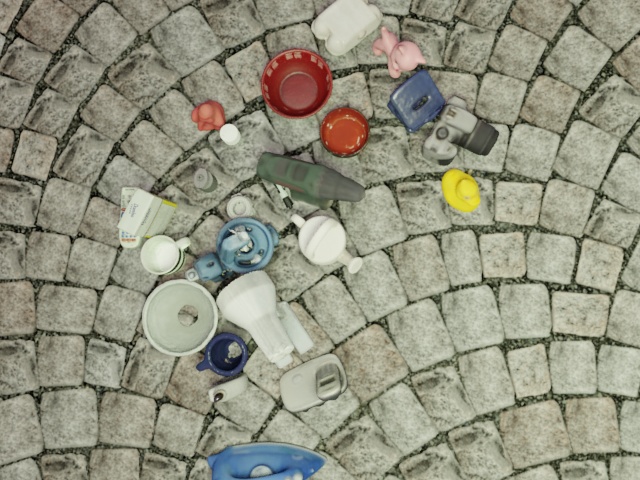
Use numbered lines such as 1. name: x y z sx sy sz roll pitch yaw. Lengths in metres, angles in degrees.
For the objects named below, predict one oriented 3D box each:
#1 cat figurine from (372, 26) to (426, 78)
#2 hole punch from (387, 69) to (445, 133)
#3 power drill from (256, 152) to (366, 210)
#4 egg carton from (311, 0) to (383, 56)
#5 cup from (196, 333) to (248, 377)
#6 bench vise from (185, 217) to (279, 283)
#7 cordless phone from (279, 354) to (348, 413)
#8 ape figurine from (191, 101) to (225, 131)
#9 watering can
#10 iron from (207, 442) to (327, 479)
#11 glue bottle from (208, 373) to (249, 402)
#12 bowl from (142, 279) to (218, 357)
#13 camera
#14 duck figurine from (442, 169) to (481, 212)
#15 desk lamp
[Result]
1. cat figurine: 0.174 -0.417 1.261 0.067 0.118 0.128 -38 85 0
2. hole punch: 0.216 -0.306 1.266 0.108 0.091 0.101 -40 85 0
3. power drill: -0.015 -0.118 1.204 0.229 0.208 0.076 18 87 4
4. egg carton: 0.062 -0.492 1.295 0.150 0.069 0.107 -41 86 -1
5. cup: -0.206 0.251 1.244 0.118 0.095 0.092 -27 85 0
6. bench vise: -0.184 0.037 1.195 0.121 0.220 0.207 43 89 5
7. cordless phone: -0.015 0.308 1.188 0.147 0.185 0.094 -27 85 1
8. ape figurine: -0.250 -0.281 1.282 0.078 0.092 0.076 36 88 4
9. watering can: 0.012 0.002 1.202 0.172 0.194 0.101 16 87 4
10. iron: -0.114 0.497 1.201 0.258 0.141 0.119 -9 86 2
11. glue bottle: -0.199 0.317 1.201 0.078 0.173 0.037 -15 85 2
12. bowl: -0.299 0.169 1.264 0.167 0.075 0.167 0 86 2
13. camera: 0.312 -0.227 1.252 0.136 0.101 0.143 27 88 4
14. duck figurine: 0.313 -0.112 1.252 0.077 0.086 0.104 -34 85 0
15. desk lamp: -0.107 0.169 1.186 0.118 0.213 0.203 -36 85 0
